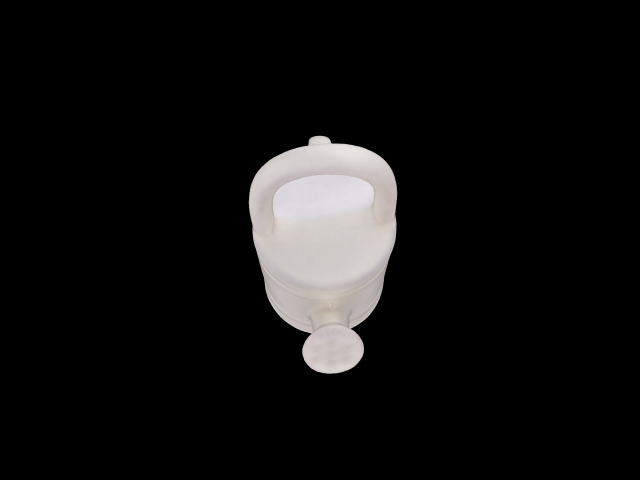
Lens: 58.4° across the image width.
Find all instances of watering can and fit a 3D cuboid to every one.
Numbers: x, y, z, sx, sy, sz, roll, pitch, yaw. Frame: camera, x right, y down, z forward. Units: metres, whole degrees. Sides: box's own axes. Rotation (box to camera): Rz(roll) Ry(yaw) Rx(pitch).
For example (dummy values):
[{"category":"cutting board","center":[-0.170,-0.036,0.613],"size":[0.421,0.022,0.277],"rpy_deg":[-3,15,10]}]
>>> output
[{"category":"watering can","center":[0.006,0.001,0.400],"size":[0.101,0.194,0.172],"rpy_deg":[-23,68,-10]}]
